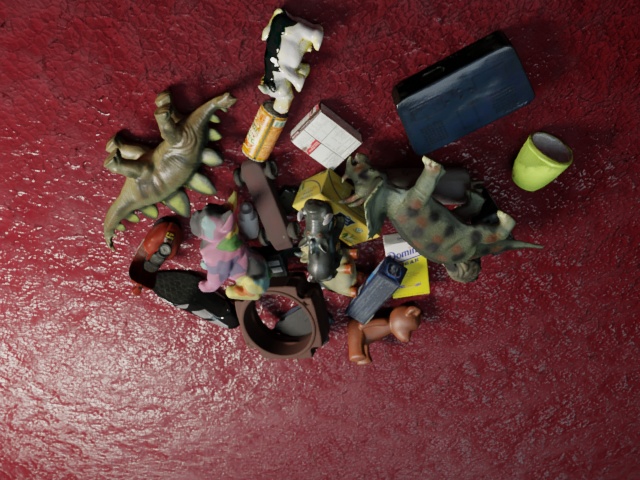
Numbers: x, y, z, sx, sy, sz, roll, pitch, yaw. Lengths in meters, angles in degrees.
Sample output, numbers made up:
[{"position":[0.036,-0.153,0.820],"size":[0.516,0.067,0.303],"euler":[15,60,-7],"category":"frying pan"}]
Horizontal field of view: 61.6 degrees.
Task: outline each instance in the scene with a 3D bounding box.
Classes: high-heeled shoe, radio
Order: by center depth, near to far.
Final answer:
[{"position":[0.250,-0.260,0.965],"size":[0.230,0.073,0.131],"euler":[-26,127,17],"category":"radio"},{"position":[-0.305,0.148,1.319],"size":[0.249,0.086,0.145],"euler":[25,160,-1],"category":"high-heeled shoe"}]

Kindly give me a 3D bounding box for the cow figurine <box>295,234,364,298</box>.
[{"position":[0.023,0.048,1.211],"size":[0.127,0.085,0.194],"euler":[5,145,19],"category":"cow figurine"}]

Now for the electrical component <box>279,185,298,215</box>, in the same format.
[{"position":[-0.069,-0.086,1.134],"size":[0.094,0.021,0.063],"euler":[23,126,-20],"category":"electrical component"}]

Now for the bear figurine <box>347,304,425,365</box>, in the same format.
[{"position":[0.173,0.238,1.369],"size":[0.196,0.132,0.120],"euler":[-9,158,11],"category":"bear figurine"}]

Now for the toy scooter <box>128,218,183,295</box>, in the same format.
[{"position":[-0.364,0.044,1.161],"size":[0.075,0.135,0.184],"euler":[31,122,-24],"category":"toy scooter"}]

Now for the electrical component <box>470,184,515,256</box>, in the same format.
[{"position":[0.356,-0.035,1.126],"size":[0.058,0.134,0.114],"euler":[-31,124,22],"category":"electrical component"}]

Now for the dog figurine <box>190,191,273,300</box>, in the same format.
[{"position":[-0.175,0.011,1.102],"size":[0.191,0.108,0.219],"euler":[12,128,-11],"category":"dog figurine"}]

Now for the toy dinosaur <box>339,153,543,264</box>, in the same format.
[{"position":[0.220,-0.029,1.008],"size":[0.405,0.131,0.192],"euler":[36,106,-9],"category":"toy dinosaur"}]

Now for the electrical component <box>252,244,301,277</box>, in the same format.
[{"position":[-0.097,0.046,1.233],"size":[0.119,0.048,0.074],"euler":[-7,131,5],"category":"electrical component"}]

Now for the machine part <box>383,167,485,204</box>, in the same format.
[{"position":[0.213,-0.109,1.091],"size":[0.243,0.079,0.079],"euler":[0,131,-1],"category":"machine part"}]

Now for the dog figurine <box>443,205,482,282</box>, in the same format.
[{"position":[0.302,0.045,1.156],"size":[0.121,0.191,0.172],"euler":[-30,128,22],"category":"dog figurine"}]

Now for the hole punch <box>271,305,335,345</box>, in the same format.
[{"position":[-0.035,0.216,1.374],"size":[0.142,0.092,0.115],"euler":[-34,99,27],"category":"hole punch"}]

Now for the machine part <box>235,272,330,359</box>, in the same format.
[{"position":[-0.089,0.182,1.275],"size":[0.201,0.087,0.201],"euler":[-4,111,18],"category":"machine part"}]

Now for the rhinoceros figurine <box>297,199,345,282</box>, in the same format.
[{"position":[-0.002,-0.003,1.046],"size":[0.073,0.112,0.190],"euler":[14,134,19],"category":"rhinoceros figurine"}]

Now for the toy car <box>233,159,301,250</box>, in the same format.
[{"position":[-0.104,-0.074,1.096],"size":[0.089,0.053,0.202],"euler":[-14,112,20],"category":"toy car"}]

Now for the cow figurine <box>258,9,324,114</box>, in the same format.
[{"position":[-0.064,-0.299,0.915],"size":[0.098,0.068,0.167],"euler":[21,124,-13],"category":"cow figurine"}]

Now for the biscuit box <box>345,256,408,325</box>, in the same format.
[{"position":[0.130,0.121,1.266],"size":[0.063,0.059,0.202],"euler":[32,140,-1],"category":"biscuit box"}]

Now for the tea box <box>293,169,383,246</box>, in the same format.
[{"position":[0.041,-0.064,1.109],"size":[0.169,0.068,0.098],"euler":[34,149,-26],"category":"tea box"}]

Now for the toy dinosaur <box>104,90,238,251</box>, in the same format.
[{"position":[-0.312,-0.127,1.034],"size":[0.471,0.105,0.198],"euler":[-32,128,27],"category":"toy dinosaur"}]
